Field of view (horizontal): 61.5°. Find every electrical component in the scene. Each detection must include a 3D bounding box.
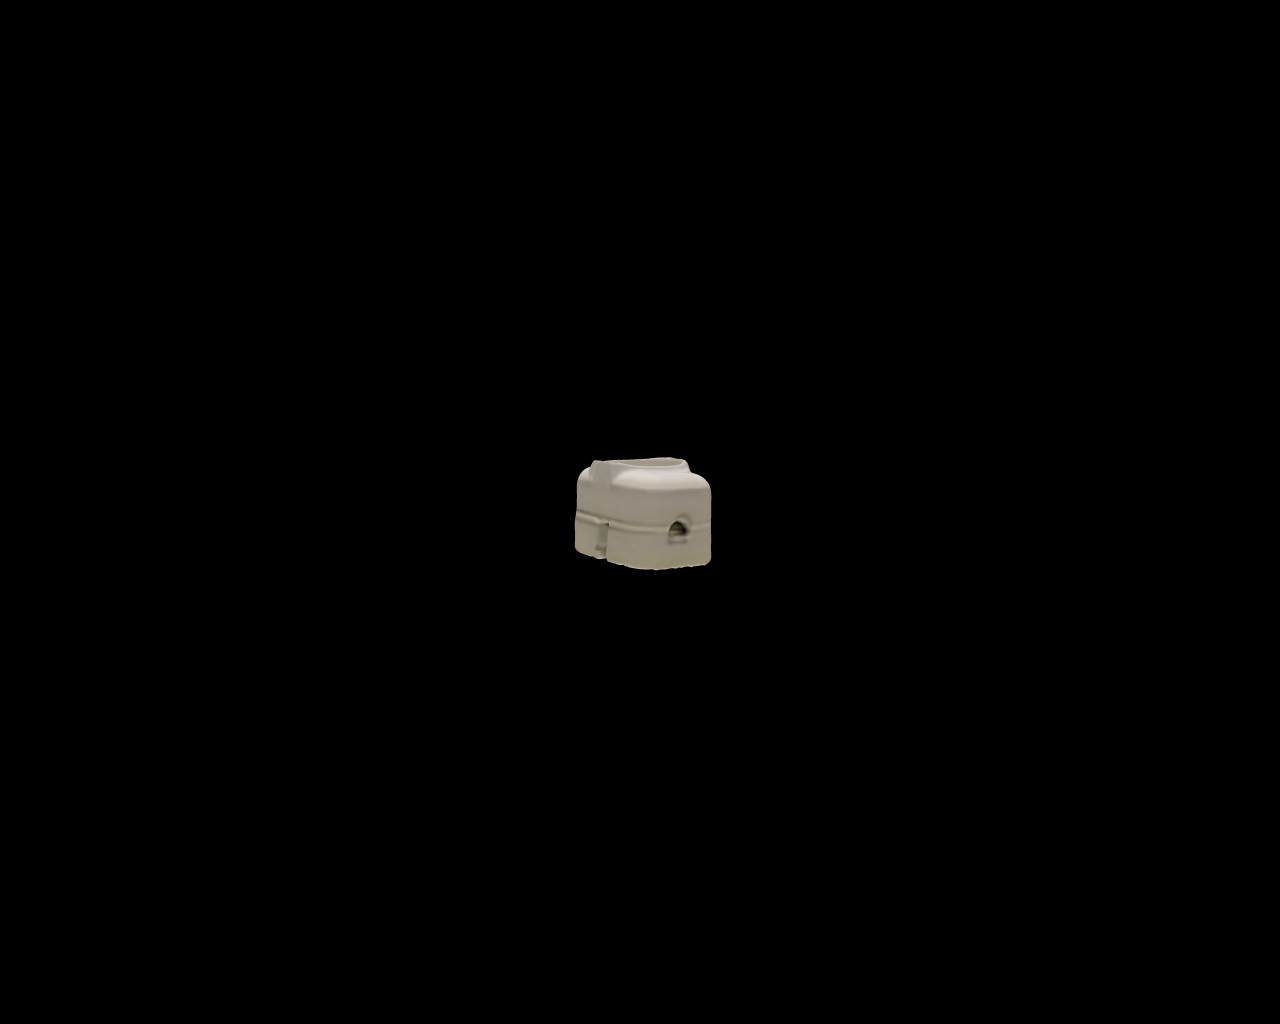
[{"bbox_3d":[0.001,-0.003,0.650,0.054,0.059,0.095,-4,8,-27],"label":"electrical component"}]
